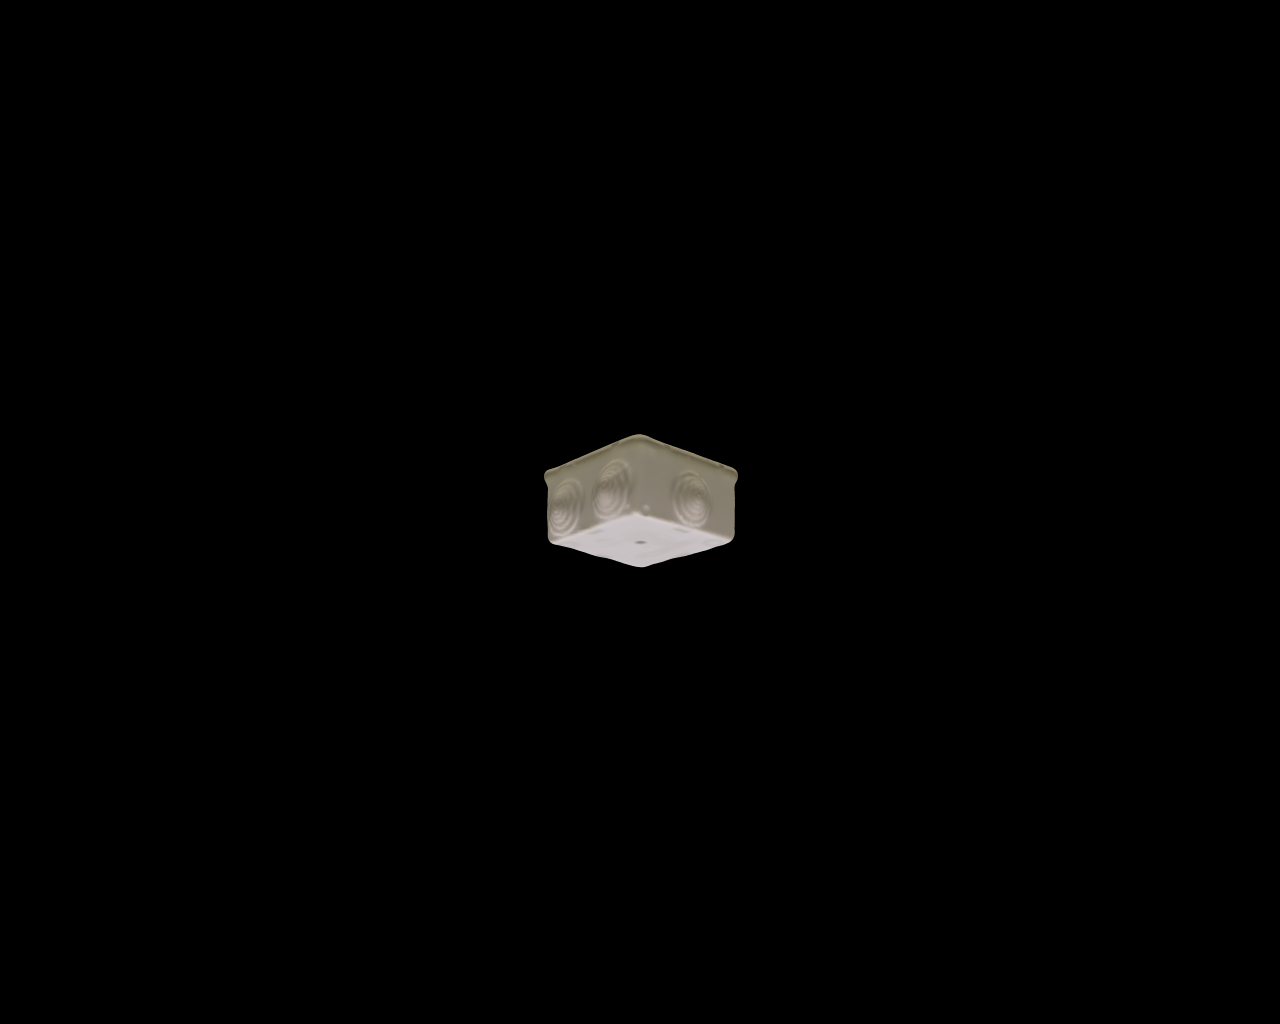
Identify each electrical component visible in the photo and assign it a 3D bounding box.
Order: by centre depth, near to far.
[{"bbox_3d":[0.001,-0.003,0.650,0.100,0.048,0.099,17,-25,-41],"label":"electrical component"}]
